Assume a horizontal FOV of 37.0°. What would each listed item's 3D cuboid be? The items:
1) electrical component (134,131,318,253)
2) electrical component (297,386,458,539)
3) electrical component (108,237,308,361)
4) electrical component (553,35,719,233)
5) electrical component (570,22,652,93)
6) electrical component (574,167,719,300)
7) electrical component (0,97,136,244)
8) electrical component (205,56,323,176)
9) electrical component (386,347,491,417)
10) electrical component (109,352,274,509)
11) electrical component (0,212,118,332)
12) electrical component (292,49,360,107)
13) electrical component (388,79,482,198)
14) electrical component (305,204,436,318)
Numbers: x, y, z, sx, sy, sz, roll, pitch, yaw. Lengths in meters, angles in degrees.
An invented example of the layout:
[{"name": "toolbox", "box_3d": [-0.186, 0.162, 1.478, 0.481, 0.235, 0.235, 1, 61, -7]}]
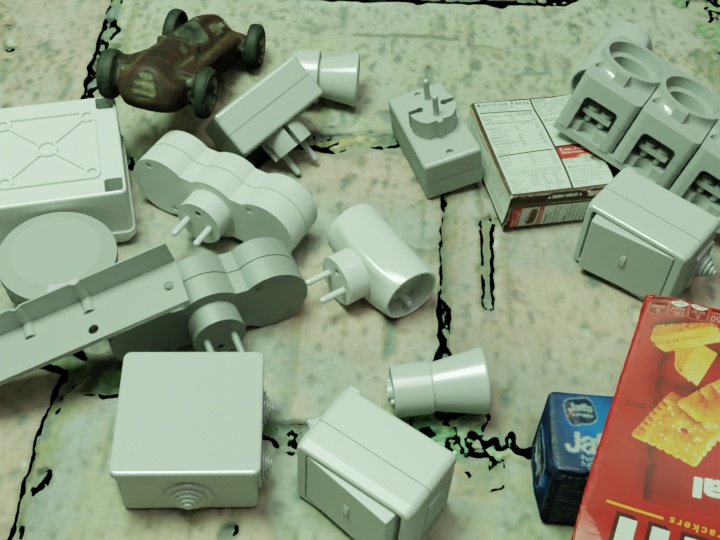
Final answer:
[{"name": "electrical component", "box_3d": [-0.108, -0.045, 0.789, 0.138, 0.052, 0.073, 24, 53, 15]}, {"name": "electrical component", "box_3d": [0.001, 0.122, 0.649, 0.096, 0.061, 0.061, 30, 54, 20]}, {"name": "electrical component", "box_3d": [-0.100, 0.032, 0.725, 0.138, 0.052, 0.073, -17, 53, -17]}, {"name": "electrical component", "box_3d": [0.240, -0.111, 0.828, 0.150, 0.061, 0.089, 35, 43, 9]}, {"name": "electrical component", "box_3d": [0.231, -0.167, 0.917, 0.079, 0.043, 0.077, 27, 54, 18]}, {"name": "electrical component", "box_3d": [0.210, -0.017, 0.778, 0.096, 0.061, 0.061, 34, 56, 23]}, {"name": "electrical component", "box_3d": [-0.228, -0.070, 0.801, 0.109, 0.056, 0.108, -8, 51, -10]}, {"name": "electrical component", "box_3d": [-0.064, -0.110, 0.847, 0.083, 0.047, 0.075, -41, 97, -17]}, {"name": "electrical component", "box_3d": [0.050, 0.076, 0.705, 0.065, 0.044, 0.044, -7, 50, -3]}, {"name": "electrical component", "box_3d": [-0.104, 0.100, 0.670, 0.100, 0.048, 0.099, 0, 50, -3]}, {"name": "electrical component", "box_3d": [-0.206, 0.003, 0.744, 0.080, 0.051, 0.080, 2, 50, -2]}, {"name": "electrical component", "box_3d": [-0.029, -0.160, 0.896, 0.055, 0.045, 0.045, 4, 50, 1]}, {"name": "electrical component", "box_3d": [0.057, -0.115, 0.838, 0.047, 0.075, 0.083, -19, 53, -6]}, {"name": "electrical component", "box_3d": [0.000, 0.000, 0.763, 0.079, 0.043, 0.077, -26, 56, -23]}]
